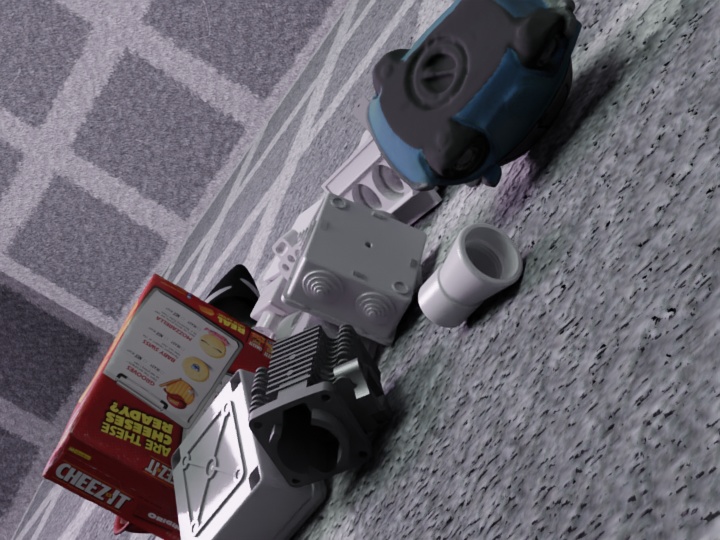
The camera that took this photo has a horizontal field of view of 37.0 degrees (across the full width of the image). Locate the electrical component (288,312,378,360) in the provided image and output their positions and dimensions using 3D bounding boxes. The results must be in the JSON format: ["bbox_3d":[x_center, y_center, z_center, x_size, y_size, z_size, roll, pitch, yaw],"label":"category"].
[{"bbox_3d":[-0.030,0.071,0.830,0.096,0.061,0.061,-57,10,43],"label":"electrical component"}]

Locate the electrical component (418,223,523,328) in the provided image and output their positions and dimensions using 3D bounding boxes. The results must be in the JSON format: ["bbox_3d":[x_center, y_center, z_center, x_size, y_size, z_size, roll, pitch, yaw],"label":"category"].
[{"bbox_3d":[0.064,0.007,0.657,0.065,0.044,0.044,-51,13,48],"label":"electrical component"}]

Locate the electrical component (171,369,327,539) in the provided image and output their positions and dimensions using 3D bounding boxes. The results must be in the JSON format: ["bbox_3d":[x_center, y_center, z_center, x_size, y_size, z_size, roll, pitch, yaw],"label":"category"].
[{"bbox_3d":[-0.083,0.147,0.771,0.108,0.056,0.108,-52,35,26],"label":"electrical component"}]

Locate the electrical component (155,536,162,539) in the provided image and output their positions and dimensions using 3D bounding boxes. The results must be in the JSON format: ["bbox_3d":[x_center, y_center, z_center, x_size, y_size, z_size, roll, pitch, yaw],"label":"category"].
[{"bbox_3d":[-0.160,0.248,0.919,0.083,0.047,0.076,-59,12,-6],"label":"electrical component"}]

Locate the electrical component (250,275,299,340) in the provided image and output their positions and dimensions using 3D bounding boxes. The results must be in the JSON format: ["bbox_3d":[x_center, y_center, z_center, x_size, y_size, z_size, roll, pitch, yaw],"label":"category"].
[{"bbox_3d":[-0.083,0.052,1.098,0.076,0.047,0.066,-64,14,-25],"label":"electrical component"}]

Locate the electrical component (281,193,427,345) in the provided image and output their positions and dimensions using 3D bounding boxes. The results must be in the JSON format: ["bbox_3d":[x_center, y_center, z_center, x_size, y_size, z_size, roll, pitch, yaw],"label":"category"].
[{"bbox_3d":[-0.001,-0.003,0.802,0.099,0.100,0.048,-73,7,-49],"label":"electrical component"}]

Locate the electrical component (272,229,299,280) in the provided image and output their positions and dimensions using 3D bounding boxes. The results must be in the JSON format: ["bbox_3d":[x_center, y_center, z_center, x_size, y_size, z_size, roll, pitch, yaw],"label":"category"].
[{"bbox_3d":[-0.036,-0.011,1.017,0.057,0.078,0.058,-41,-1,-40],"label":"electrical component"}]

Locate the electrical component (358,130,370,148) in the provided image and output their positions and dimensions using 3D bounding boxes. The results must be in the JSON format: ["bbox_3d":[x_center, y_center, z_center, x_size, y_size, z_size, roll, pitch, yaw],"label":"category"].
[{"bbox_3d":[0.025,-0.123,1.111,0.079,0.043,0.077,-48,16,39],"label":"electrical component"}]

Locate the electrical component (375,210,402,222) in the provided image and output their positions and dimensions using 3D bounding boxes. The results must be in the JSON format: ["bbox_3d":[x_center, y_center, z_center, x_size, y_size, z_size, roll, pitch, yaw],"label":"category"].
[{"bbox_3d":[0.000,0.000,0.909,0.079,0.044,0.077,-45,18,45],"label":"electrical component"}]

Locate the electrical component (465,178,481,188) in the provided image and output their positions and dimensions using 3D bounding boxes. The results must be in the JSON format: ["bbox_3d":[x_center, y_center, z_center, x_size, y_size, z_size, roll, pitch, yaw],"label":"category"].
[{"bbox_3d":[0.088,-0.120,0.819,0.096,0.062,0.061,-53,13,22],"label":"electrical component"}]

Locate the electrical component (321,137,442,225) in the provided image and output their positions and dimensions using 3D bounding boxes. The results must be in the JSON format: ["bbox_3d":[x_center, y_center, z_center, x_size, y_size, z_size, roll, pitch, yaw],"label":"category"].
[{"bbox_3d":[0.025,-0.075,0.944,0.063,0.078,0.121,-40,1,-32],"label":"electrical component"}]

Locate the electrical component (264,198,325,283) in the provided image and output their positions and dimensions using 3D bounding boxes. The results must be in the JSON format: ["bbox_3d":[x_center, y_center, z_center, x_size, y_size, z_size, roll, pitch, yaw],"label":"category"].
[{"bbox_3d":[-0.052,-0.020,1.145,0.099,0.048,0.100,-62,13,-19],"label":"electrical component"}]

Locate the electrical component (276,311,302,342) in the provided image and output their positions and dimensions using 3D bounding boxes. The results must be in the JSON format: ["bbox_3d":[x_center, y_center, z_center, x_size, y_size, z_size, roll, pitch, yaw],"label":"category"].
[{"bbox_3d":[-0.043,0.055,0.942,0.043,0.043,0.081,-62,13,-17],"label":"electrical component"}]
